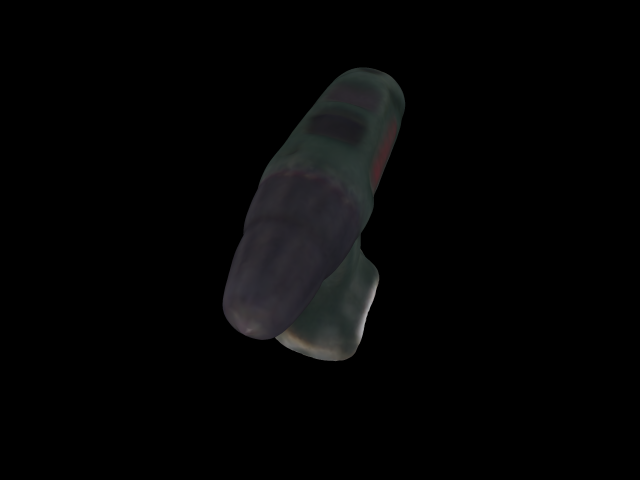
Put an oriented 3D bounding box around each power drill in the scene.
[{"bbox_3d":[0.004,0.001,0.400,0.075,0.208,0.230,15,58,10],"label":"power drill"}]
